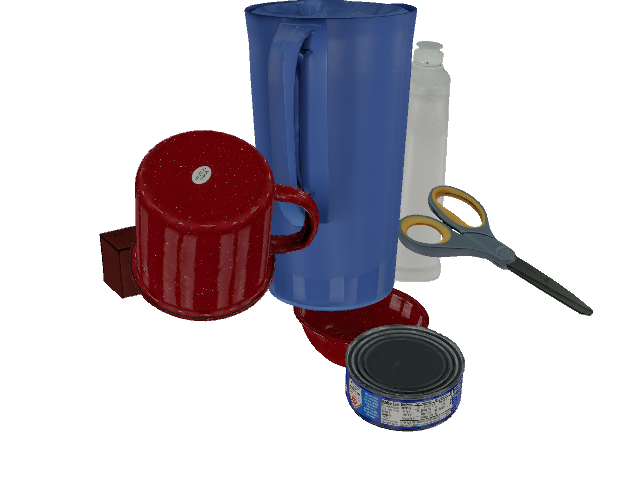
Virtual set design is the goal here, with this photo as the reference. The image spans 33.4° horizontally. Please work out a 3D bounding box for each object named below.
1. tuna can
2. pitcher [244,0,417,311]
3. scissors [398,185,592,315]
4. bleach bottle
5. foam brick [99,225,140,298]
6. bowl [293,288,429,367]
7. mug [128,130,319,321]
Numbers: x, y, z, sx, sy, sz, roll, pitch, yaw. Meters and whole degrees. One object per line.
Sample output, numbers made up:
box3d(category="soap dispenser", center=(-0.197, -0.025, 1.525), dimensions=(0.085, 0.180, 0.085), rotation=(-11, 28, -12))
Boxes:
box3d(category="tuna can", center=(0.060, 0.099, 0.771), dimensions=(0.086, 0.034, 0.086), rotation=(0, 31, 0))
box3d(category="pitcher", center=(0.004, -0.068, 0.850), dimensions=(0.149, 0.243, 0.145), rotation=(-9, 20, -25))
box3d(category="scissors", center=(0.143, 0.017, 0.954), dimensions=(0.096, 0.016, 0.202), rotation=(-21, 46, -16))
box3d(category="bleach bottle", center=(0.105, -0.087, 1.156), dimensions=(0.068, 0.251, 0.102), rotation=(1, 26, -9))
box3d(category="foam brick", center=(-0.169, 0.016, 1.042), dimensions=(0.078, 0.051, 0.053), rotation=(-14, 24, -28))
box3d(category="bowl", center=(0.046, 0.107, 1.272), dimensions=(0.162, 0.055, 0.162), rotation=(4, 24, -2))
box3d(category="mug", center=(-0.058, -0.012, 0.648), dimensions=(0.117, 0.093, 0.081), rotation=(1, -39, -7))
